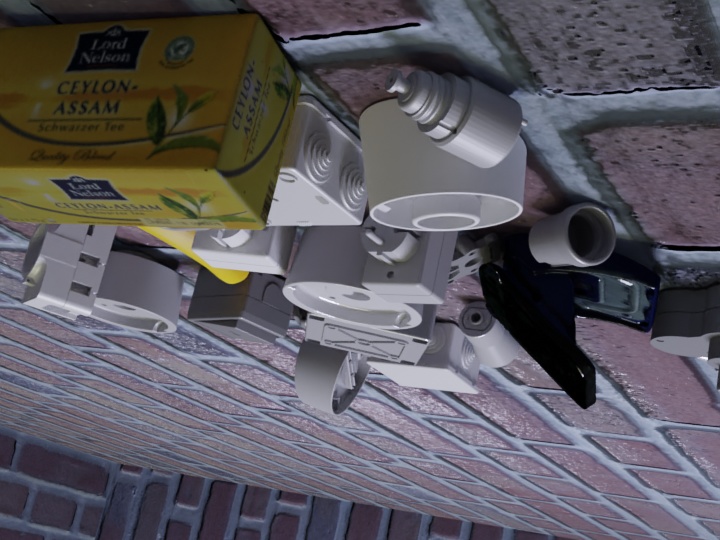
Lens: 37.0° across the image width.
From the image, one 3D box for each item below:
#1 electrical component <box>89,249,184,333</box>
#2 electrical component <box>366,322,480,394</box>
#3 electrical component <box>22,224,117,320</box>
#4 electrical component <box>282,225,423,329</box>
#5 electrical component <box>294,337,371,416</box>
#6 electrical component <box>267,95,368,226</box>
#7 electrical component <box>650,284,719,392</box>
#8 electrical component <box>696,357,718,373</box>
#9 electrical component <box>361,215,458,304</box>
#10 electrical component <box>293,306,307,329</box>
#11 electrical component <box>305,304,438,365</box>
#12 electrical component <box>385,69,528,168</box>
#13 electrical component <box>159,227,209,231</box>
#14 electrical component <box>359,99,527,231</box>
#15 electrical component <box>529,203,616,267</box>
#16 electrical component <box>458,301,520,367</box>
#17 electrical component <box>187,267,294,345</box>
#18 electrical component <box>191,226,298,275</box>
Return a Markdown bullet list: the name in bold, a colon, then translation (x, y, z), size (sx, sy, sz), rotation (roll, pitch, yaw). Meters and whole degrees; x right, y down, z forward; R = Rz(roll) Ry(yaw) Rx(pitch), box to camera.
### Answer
- **electrical component**: translation (-0.221, 0.015, 1.028), size (0.108, 0.060, 0.108), rotation (11, 163, 4)
- **electrical component**: translation (0.067, 0.084, 1.064), size (0.100, 0.048, 0.100), rotation (3, 161, 28)
- **electrical component**: translation (-0.252, -0.010, 0.922), size (0.056, 0.089, 0.050), rotation (22, 161, -29)
- **electrical component**: translation (0.000, 0.000, 0.823), size (0.108, 0.060, 0.108), rotation (12, 163, 4)
- **electrical component**: translation (-0.021, 0.098, 1.094), size (0.064, 0.099, 0.099), rotation (11, 164, 27)
- **electrical component**: translation (-0.048, -0.064, 0.672), size (0.100, 0.048, 0.100), rotation (1, 159, 32)
- **electrical component**: translation (0.271, 0.052, 0.772), size (0.052, 0.073, 0.138), rotation (24, 160, -32)
- **electrical component**: translation (0.309, 0.075, 0.889), size (0.061, 0.035, 0.035), rotation (15, 163, 1)
- **electrical component**: translation (0.026, -0.020, 0.731), size (0.047, 0.065, 0.077), rotation (1, 159, 34)
- **electrical component**: translation (-0.038, 0.045, 1.040), size (0.035, 0.035, 0.061), rotation (4, 164, 27)
- **electrical component**: translation (0.009, 0.038, 0.945), size (0.109, 0.056, 0.108), rotation (13, 163, -1)
- **electrical component**: translation (0.048, -0.083, 0.559), size (0.078, 0.040, 0.040), rotation (22, 161, -27)
- **electrical component**: translation (-0.132, -0.070, 0.694), size (0.054, 0.059, 0.095), rotation (0, 159, 35)
- **electrical component**: translation (0.049, -0.059, 0.636), size (0.099, 0.064, 0.099), rotation (-1, 169, 0)
- **electrical component**: translation (0.136, -0.021, 0.698), size (0.040, 0.040, 0.046), rotation (19, 168, -21)
- **electrical component**: translation (0.113, 0.055, 0.954), size (0.044, 0.044, 0.065), rotation (3, 156, 27)
- **electrical component**: translation (-0.117, 0.035, 1.015), size (0.096, 0.061, 0.062), rotation (-4, 156, 43)
- **electrical component**: translation (-0.093, -0.034, 0.804), size (0.066, 0.047, 0.076), rotation (6, 162, 21)
